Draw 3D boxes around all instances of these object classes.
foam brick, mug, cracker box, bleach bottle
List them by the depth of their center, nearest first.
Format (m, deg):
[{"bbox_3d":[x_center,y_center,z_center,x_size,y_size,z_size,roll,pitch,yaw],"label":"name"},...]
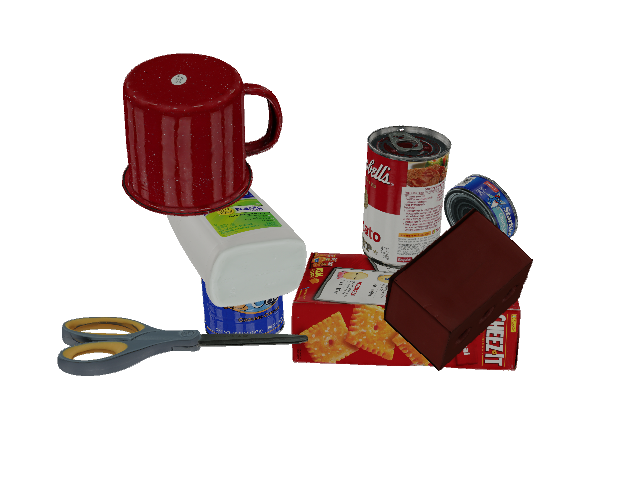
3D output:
[{"bbox_3d":[0.084,0.030,0.660,0.078,0.051,0.053,-38,-25,-23],"label":"foam brick"},{"bbox_3d":[-0.082,-0.078,0.741,0.117,0.081,0.093,-10,39,-16],"label":"mug"},{"bbox_3d":[-0.113,-0.031,1.059,0.102,0.068,0.251,-9,34,-29],"label":"bleach bottle"},{"bbox_3d":[0.086,0.070,1.074,0.214,0.072,0.164,2,16,5],"label":"cracker box"}]

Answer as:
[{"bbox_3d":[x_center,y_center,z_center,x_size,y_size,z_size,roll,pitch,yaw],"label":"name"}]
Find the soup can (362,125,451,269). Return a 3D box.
[{"bbox_3d":[0.070,-0.036,0.886,0.068,0.102,0.068,2,28,-1],"label":"soup can"}]

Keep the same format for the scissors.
[{"bbox_3d":[-0.119,0.087,0.846,0.202,0.016,0.096,5,21,14],"label":"scissors"}]

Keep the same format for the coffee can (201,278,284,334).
[{"bbox_3d":[-0.098,0.045,1.329,0.103,0.140,0.103,-1,26,0],"label":"coffee can"}]

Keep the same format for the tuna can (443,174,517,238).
[{"bbox_3d":[0.182,-0.030,1.221,0.033,0.086,0.086,-34,17,-27],"label":"tuna can"}]
